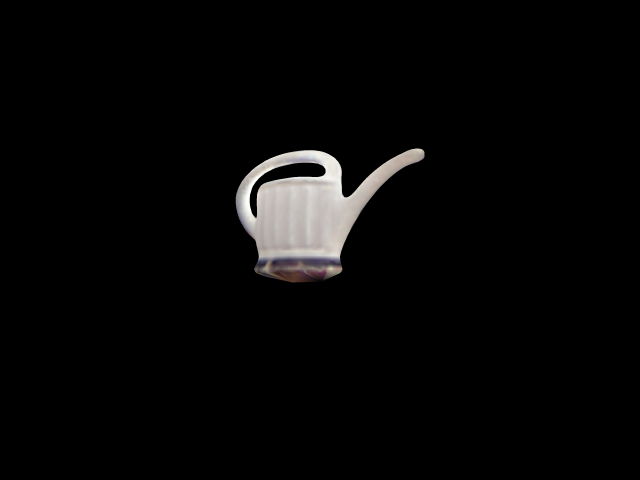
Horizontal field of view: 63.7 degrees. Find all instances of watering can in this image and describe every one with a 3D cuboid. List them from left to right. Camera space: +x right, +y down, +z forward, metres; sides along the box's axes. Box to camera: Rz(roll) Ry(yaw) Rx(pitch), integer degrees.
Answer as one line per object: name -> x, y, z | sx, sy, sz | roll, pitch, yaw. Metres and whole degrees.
watering can -> 0.003, -0.043, 0.850 | 0.347, 0.226, 0.104 | -3, -7, 28
